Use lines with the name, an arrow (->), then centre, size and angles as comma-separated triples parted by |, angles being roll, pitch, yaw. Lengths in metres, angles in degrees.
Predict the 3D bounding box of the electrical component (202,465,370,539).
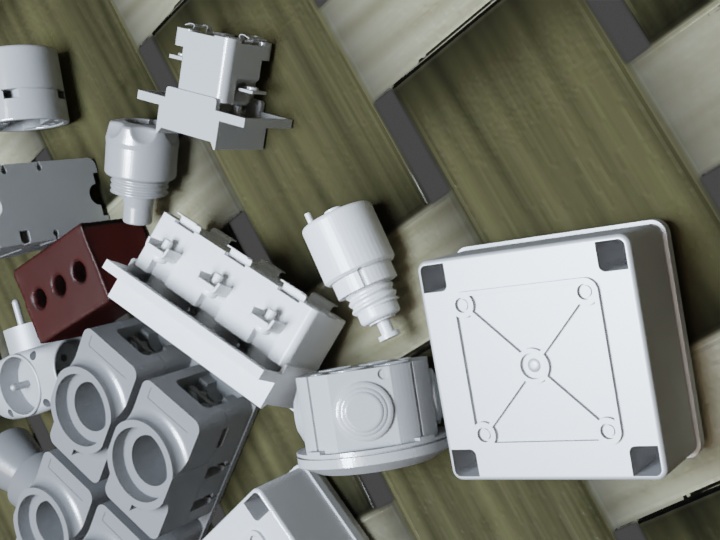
electrical component -> -0.042, 0.186, 0.617 | 0.108, 0.056, 0.108 | 53, 122, 16

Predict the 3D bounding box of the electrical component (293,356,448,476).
electrical component -> 0.005, 0.074, 0.551 | 0.080, 0.080, 0.051 | -11, 87, 36

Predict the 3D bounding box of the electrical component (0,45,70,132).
electrical component -> -0.217, -0.116, 0.690 | 0.055, 0.055, 0.047 | -5, 91, 36

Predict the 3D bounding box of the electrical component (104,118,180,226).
electrical component -> -0.132, -0.058, 0.646 | 0.043, 0.043, 0.062 | 17, 109, 32

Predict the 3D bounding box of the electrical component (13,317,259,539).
electrical component -> -0.150, 0.135, 0.681 | 0.105, 0.060, 0.186 | 36, 116, 25

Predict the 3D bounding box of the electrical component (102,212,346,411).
electrical component -> -0.073, 0.021, 0.605 | 0.121, 0.079, 0.063 | 32, 93, 27

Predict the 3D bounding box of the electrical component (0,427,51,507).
electrical component -> -0.231, 0.142, 0.749 | 0.055, 0.045, 0.045 | 29, 114, 27

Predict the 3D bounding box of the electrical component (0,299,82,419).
electrical component -> -0.217, 0.056, 0.724 | 0.077, 0.044, 0.079 | -18, 88, 36

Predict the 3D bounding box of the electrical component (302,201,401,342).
electrical component -> 0.000, 0.000, 0.565 | 0.040, 0.040, 0.078 | -29, 82, 35

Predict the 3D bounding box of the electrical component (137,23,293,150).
electrical component -> -0.080, -0.103, 0.603 | 0.081, 0.042, 0.063 | 19, 107, 31

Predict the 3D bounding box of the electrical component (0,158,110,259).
electrical component -> -0.214, -0.037, 0.678 | 0.056, 0.089, 0.050 | -14, 90, 36

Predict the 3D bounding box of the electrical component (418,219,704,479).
electrical component -> 0.092, 0.039, 0.498 | 0.109, 0.056, 0.108 | -8, 93, 36
